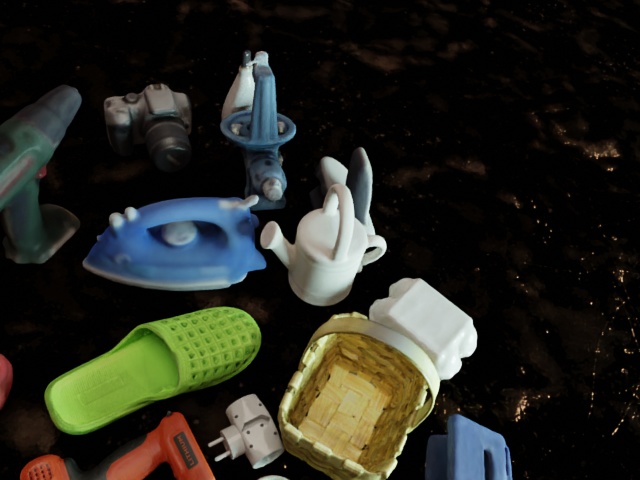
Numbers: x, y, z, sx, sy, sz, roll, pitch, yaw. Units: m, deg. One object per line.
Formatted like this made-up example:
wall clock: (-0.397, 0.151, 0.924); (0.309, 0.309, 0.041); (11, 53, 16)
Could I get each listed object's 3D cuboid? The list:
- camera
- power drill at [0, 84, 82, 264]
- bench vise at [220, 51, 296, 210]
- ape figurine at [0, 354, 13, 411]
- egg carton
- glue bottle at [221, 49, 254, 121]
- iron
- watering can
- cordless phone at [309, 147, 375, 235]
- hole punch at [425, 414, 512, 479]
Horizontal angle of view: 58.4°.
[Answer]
camera: (-0.274, -0.184, 0.947); (0.143, 0.101, 0.136); (-12, 57, -20)
power drill: (-0.392, -0.073, 0.770); (0.075, 0.208, 0.230); (25, 52, 8)
bench vise: (-0.078, -0.166, 0.900); (0.122, 0.220, 0.207); (-22, 60, -25)
ape figurine: (-0.403, 0.162, 0.664); (0.078, 0.092, 0.076); (-14, 57, -21)
egg carton: (0.148, 0.125, 0.821); (0.150, 0.069, 0.107); (38, 55, 17)
glue bottle: (-0.129, -0.251, 0.983); (0.078, 0.173, 0.037); (-17, 58, -23)
iron: (-0.205, -0.010, 0.804); (0.259, 0.141, 0.118); (-5, 54, -15)
watering can: (0.008, 0.005, 0.804); (0.173, 0.194, 0.100); (-19, 59, -24)
cordless phone: (0.047, -0.093, 0.892); (0.094, 0.185, 0.147); (-8, 55, -17)
hole punch: (0.188, 0.278, 0.700); (0.101, 0.091, 0.108); (12, 52, -2)
